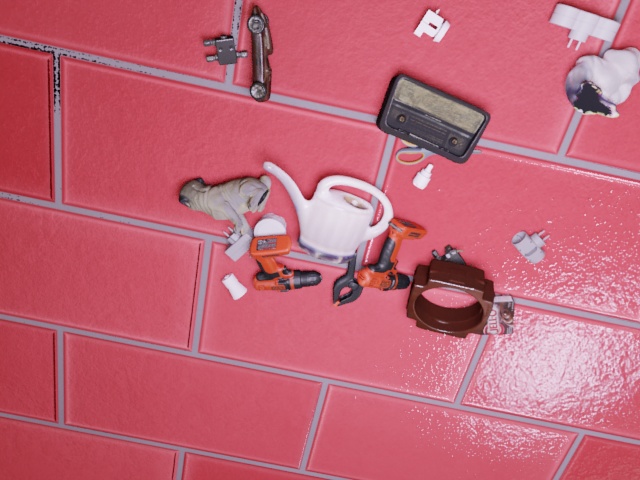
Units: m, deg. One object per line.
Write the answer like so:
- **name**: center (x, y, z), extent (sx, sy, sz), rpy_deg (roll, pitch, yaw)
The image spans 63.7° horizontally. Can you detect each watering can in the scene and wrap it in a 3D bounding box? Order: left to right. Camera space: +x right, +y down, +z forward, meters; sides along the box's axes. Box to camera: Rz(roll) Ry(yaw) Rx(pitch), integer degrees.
- **watering can**: center (0.004, -0.063, 1.249), extent (0.347, 0.106, 0.220), rpy_deg (15, 115, -15)

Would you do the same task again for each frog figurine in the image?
- **frog figurine**: center (0.611, -0.352, 1.107), extent (0.137, 0.121, 0.161), rpy_deg (34, 77, -3)
